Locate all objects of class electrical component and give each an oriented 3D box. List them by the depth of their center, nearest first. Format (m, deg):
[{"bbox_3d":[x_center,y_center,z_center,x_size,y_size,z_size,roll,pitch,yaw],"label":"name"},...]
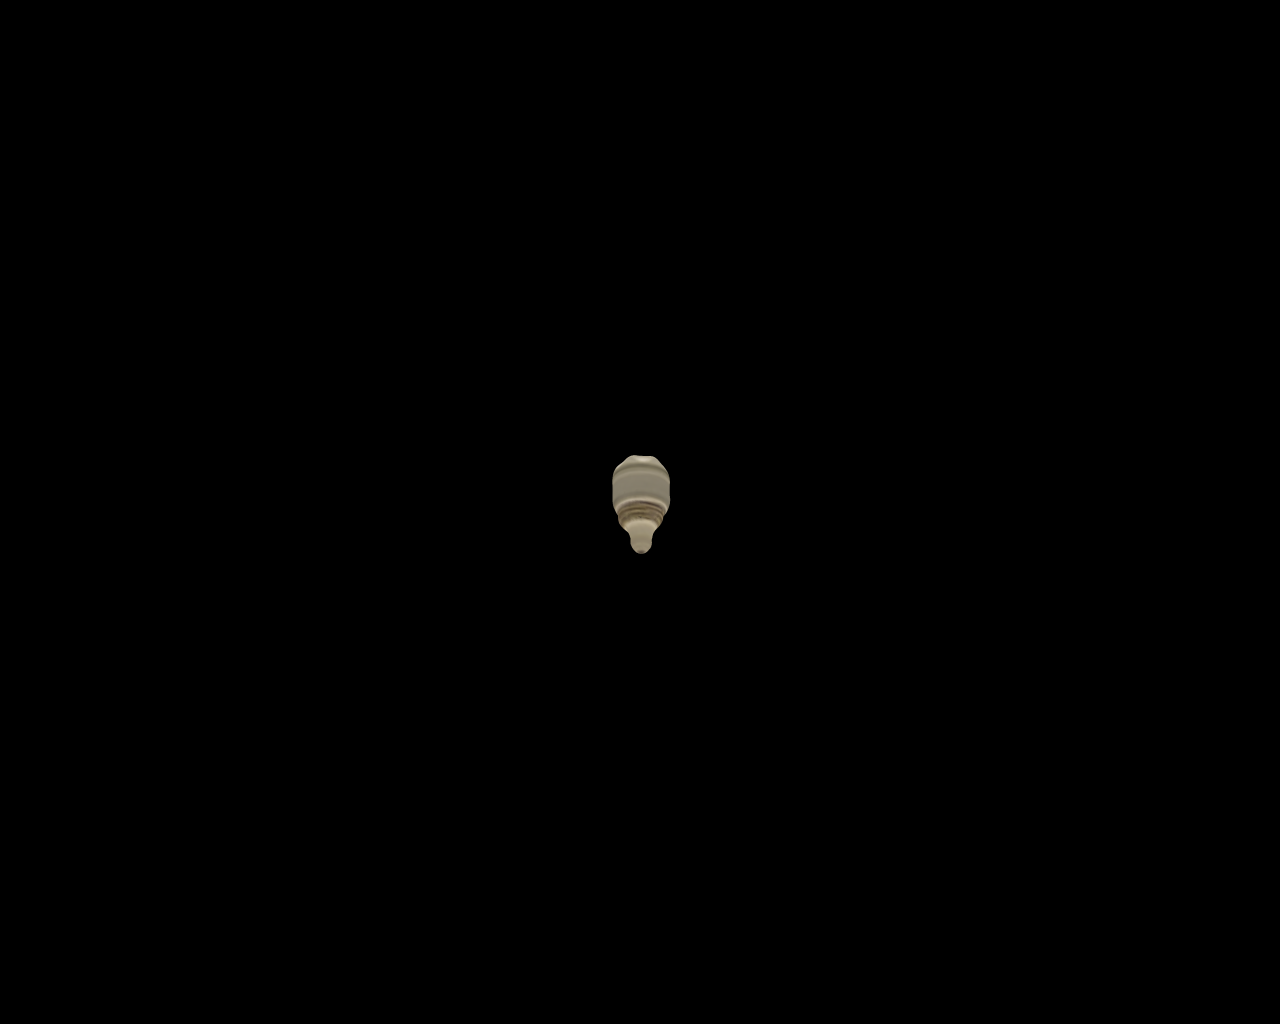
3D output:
[{"bbox_3d":[0.001,-0.003,0.650,0.035,0.061,0.035,0,-29,0],"label":"electrical component"}]
